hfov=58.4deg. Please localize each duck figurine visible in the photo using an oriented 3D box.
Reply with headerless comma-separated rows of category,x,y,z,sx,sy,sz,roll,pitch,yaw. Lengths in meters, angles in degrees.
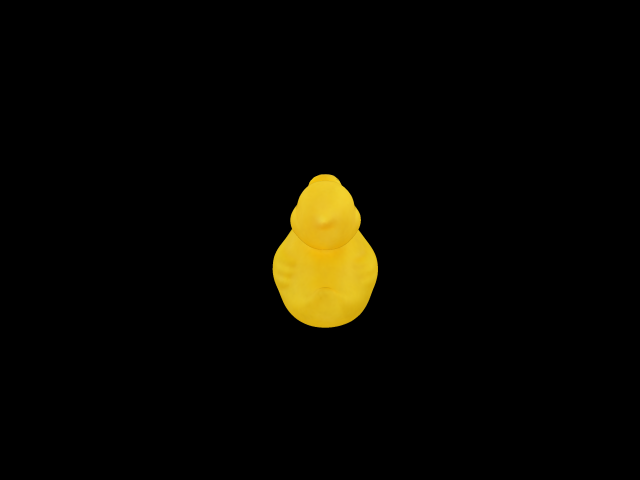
duck figurine,0.004,0.001,0.400,0.077,0.086,0.104,0,51,0
